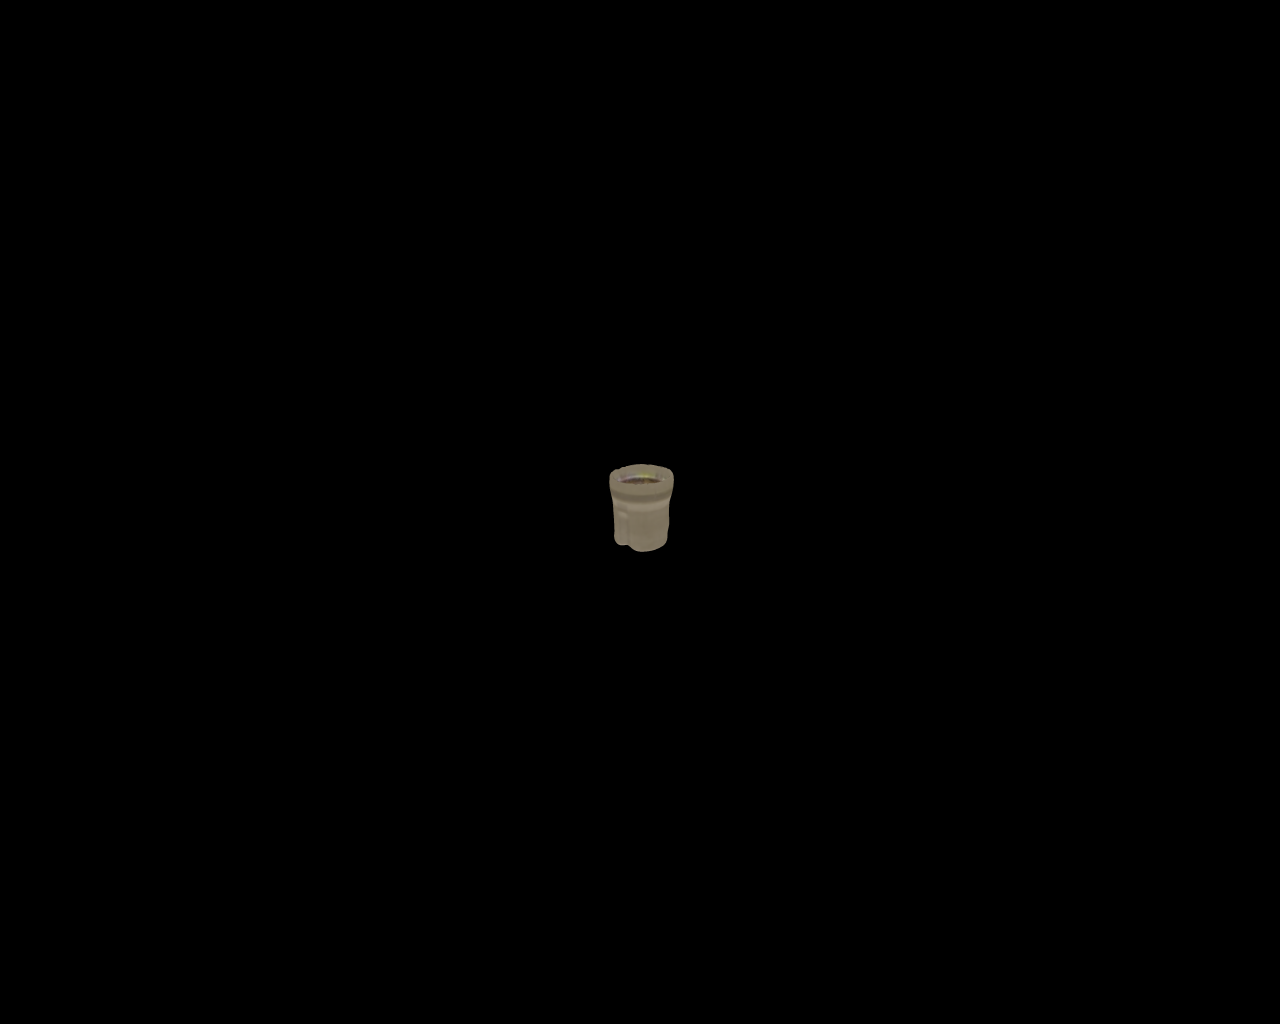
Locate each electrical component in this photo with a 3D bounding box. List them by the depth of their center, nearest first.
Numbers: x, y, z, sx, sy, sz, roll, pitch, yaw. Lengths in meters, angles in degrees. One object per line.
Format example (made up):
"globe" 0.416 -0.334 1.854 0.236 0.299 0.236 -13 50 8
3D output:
"electrical component" 0.001 -0.003 0.650 0.040 0.046 0.040 0 21 0
